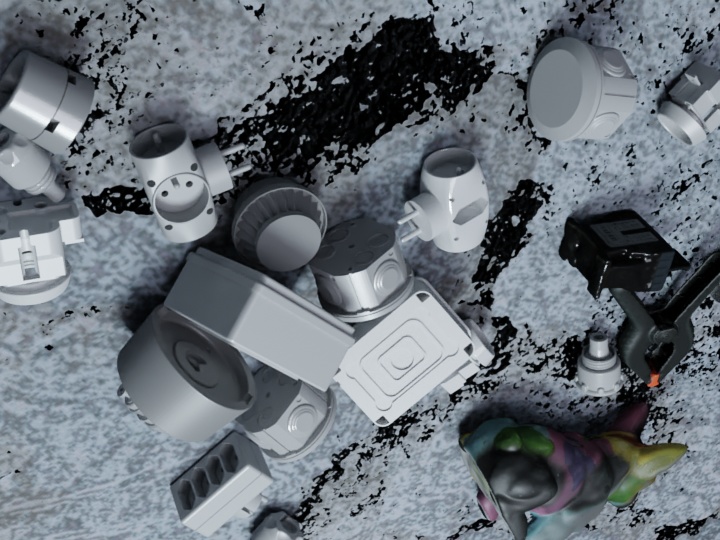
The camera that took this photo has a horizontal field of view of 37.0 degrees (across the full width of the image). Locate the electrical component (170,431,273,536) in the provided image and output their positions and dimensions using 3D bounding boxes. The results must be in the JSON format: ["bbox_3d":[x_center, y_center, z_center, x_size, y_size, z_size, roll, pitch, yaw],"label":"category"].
[{"bbox_3d":[-0.115,0.203,0.986,0.083,0.047,0.076,-41,131,7],"label":"electrical component"}]

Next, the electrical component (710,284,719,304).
[{"bbox_3d":[0.384,-0.013,1.067,0.077,0.043,0.079,-22,131,-9],"label":"electrical component"}]

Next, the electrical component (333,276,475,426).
[{"bbox_3d":[0.034,0.069,0.934,0.113,0.057,0.078,-40,102,7],"label":"electrical component"}]

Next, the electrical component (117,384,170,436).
[{"bbox_3d":[-0.168,0.113,0.898,0.078,0.040,0.040,31,107,-39],"label":"electrical component"}]

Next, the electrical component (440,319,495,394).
[{"bbox_3d":[0.090,0.077,0.993,0.055,0.048,0.066,-35,132,12],"label":"electrical component"}]

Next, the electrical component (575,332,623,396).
[{"bbox_3d":[0.239,0.092,1.077,0.048,0.048,0.062,-17,122,-14],"label":"electrical component"}]

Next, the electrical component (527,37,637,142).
[{"bbox_3d":[0.173,-0.141,0.847,0.051,0.080,0.080,-1,125,-32],"label":"electrical component"}]

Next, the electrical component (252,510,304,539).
[{"bbox_3d":[-0.088,0.270,1.052,0.043,0.043,0.062,27,111,-38],"label":"electrical component"}]

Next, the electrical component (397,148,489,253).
[{"bbox_3d":[0.063,-0.049,0.880,0.079,0.043,0.077,-30,133,-22],"label":"electrical component"}]

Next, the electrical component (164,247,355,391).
[{"bbox_3d":[-0.078,0.038,0.835,0.109,0.109,0.056,33,82,-39],"label":"electrical component"}]

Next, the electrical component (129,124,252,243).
[{"bbox_3d":[-0.118,-0.069,0.783,0.079,0.044,0.077,-23,131,-10],"label":"electrical component"}]

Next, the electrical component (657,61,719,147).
[{"bbox_3d":[0.290,-0.140,0.926,0.055,0.048,0.066,-47,131,3],"label":"electrical component"}]

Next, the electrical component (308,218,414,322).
[{"bbox_3d":[0.000,0.000,0.869,0.080,0.080,0.051,-25,126,-7],"label":"electrical component"}]

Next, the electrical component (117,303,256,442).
[{"bbox_3d":[-0.142,0.086,0.850,0.060,0.108,0.108,-43,131,17],"label":"electrical component"}]

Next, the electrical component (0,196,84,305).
[{"bbox_3d":[-0.236,-0.013,0.761,0.078,0.058,0.057,-10,125,-18],"label":"electrical component"}]

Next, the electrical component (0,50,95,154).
[{"bbox_3d":[-0.208,-0.111,0.703,0.047,0.055,0.055,27,110,-34],"label":"electrical component"}]

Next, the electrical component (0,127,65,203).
[{"bbox_3d":[-0.226,-0.069,0.738,0.035,0.035,0.061,-36,135,3],"label":"electrical component"}]

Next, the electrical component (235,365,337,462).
[{"bbox_3d":[-0.064,0.121,0.929,0.080,0.080,0.051,-40,126,6],"label":"electrical component"}]
